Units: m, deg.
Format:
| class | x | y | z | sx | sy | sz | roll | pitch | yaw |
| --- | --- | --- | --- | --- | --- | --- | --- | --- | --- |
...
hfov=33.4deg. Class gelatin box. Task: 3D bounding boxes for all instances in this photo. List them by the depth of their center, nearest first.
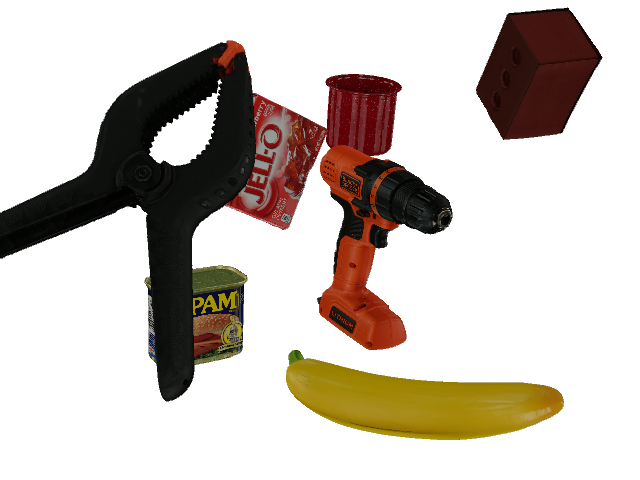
| class | x | y | z | sx | sy | sz | roll | pitch | yaw |
| --- | --- | --- | --- | --- | --- | --- | --- | --- | --- |
| gelatin box | -0.043 | -0.062 | 0.838 | 0.073 | 0.089 | 0.030 | 22 | 0 | -36 |

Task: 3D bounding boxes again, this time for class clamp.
| class | x | y | z | sx | sy | sz | roll | pitch | yaw |
| --- | --- | --- | --- | --- | --- | --- | --- | --- | --- |
| clamp | -0.092 | -0.022 | 0.609 | 0.165 | 0.210 | 0.036 | 34 | -17 | 15 |

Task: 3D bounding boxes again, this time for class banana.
| class | x | y | z | sx | sy | sz | roll | pitch | yaw |
| --- | --- | --- | --- | --- | --- | --- | --- | --- | --- |
| banana | 0.054 | 0.100 | 0.698 | 0.198 | 0.037 | 0.069 | 8 | 33 | 23 |

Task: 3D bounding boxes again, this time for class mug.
| class | x | y | z | sx | sy | sz | roll | pitch | yaw |
| --- | --- | --- | --- | --- | --- | --- | --- | --- | --- |
| mug | 0.056 | -0.156 | 1.315 | 0.093 | 0.081 | 0.117 | 17 | 26 | 27 |

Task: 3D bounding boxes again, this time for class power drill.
| class | x | y | z | sx | sy | sz | roll | pitch | yaw |
| --- | --- | --- | --- | --- | --- | --- | --- | --- | --- |
| power drill | 0.059 | 0.011 | 1.078 | 0.057 | 0.188 | 0.185 | -8 | 25 | -32 |

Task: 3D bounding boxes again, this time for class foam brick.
| class | x | y | z | sx | sy | sz | roll | pitch | yaw |
| --- | --- | --- | --- | --- | --- | --- | --- | --- | --- |
| foam brick | 0.151 | -0.117 | 0.750 | 0.051 | 0.053 | 0.078 | -10 | -34 | -20 |

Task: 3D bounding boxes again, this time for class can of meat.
| class | x | y | z | sx | sy | sz | roll | pitch | yaw |
| --- | --- | --- | --- | --- | --- | --- | --- | --- | --- |
| can of meat | -0.127 | 0.078 | 1.090 | 0.101 | 0.084 | 0.058 | -8 | 20 | -31 |
